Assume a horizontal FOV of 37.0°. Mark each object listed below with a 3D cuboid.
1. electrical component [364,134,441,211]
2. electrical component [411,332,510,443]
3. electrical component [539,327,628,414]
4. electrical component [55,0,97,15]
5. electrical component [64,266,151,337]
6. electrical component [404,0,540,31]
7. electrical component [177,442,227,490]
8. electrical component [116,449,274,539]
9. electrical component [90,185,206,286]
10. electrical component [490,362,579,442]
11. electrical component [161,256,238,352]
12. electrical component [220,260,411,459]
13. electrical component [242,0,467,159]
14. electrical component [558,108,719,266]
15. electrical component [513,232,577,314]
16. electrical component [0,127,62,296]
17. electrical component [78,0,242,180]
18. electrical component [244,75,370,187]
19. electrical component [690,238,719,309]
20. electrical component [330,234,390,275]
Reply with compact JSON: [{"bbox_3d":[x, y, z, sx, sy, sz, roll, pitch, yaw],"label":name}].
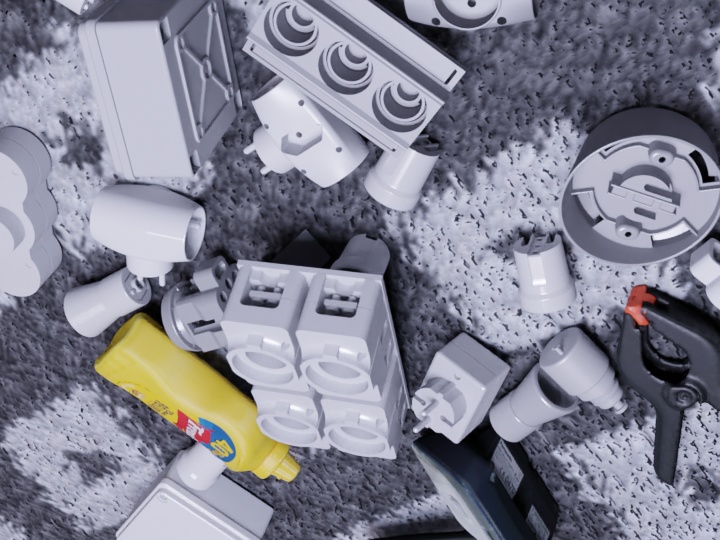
[{"bbox_3d":[0.030,-0.070,0.737,0.040,0.040,0.046,29,123,-2],"label":"electrical component"},{"bbox_3d":[0.066,0.097,0.813,0.047,0.077,0.065,37,131,20],"label":"electrical component"},{"bbox_3d":[0.168,0.077,0.794,0.078,0.040,0.040,43,126,-14],"label":"electrical component"},{"bbox_3d":[-0.205,-0.202,0.722,0.065,0.044,0.044,31,128,-11],"label":"electrical component"},{"bbox_3d":[-0.204,0.023,0.881,0.065,0.044,0.044,-25,113,26],"label":"electrical component"},{"bbox_3d":[0.066,-0.187,0.638,0.077,0.044,0.079,3,125,16],"label":"electrical component"},{"bbox_3d":[-0.136,0.168,0.962,0.040,0.040,0.046,38,122,-10],"label":"electrical component"},{"bbox_3d":[-0.155,0.239,1.007,0.109,0.056,0.108,36,127,-8],"label":"electrical component"},{"bbox_3d":[-0.163,-0.022,0.833,0.077,0.044,0.079,13,127,10],"label":"electrical component"},{"bbox_3d":[0.130,0.104,0.826,0.044,0.044,0.065,36,132,-8],"label":"electrical component"},{"bbox_3d":[-0.118,0.032,0.848,0.057,0.058,0.078,-16,118,24],"label":"electrical component"},{"bbox_3d":[-0.029,0.076,0.807,0.105,0.060,0.186,6,146,14],"label":"electrical component"},{"bbox_3d":[-0.001,-0.139,0.682,0.121,0.063,0.078,35,127,-7],"label":"electrical component"},{"bbox_3d":[0.180,-0.052,0.683,0.099,0.064,0.099,9,126,12],"label":"electrical component"},{"bbox_3d":[0.129,0.002,0.755,0.040,0.040,0.046,-6,116,22],"label":"electrical component"},{"bbox_3d":[-0.278,-0.035,0.843,0.052,0.073,0.138,12,127,10],"label":"electrical component"},{"bbox_3d":[-0.126,-0.130,0.703,0.056,0.108,0.108,2,125,14],"label":"electrical component"},{"bbox_3d":[-0.047,-0.092,0.744,0.079,0.043,0.077,-28,112,32],"label":"electrical component"},{"bbox_3d":[0.264,0.001,0.697,0.078,0.058,0.057,36,130,-8],"label":"electrical component"},{"bbox_3d":[0.000,0.000,0.792,0.040,0.046,0.040,9,126,12],"label":"electrical component"}]
